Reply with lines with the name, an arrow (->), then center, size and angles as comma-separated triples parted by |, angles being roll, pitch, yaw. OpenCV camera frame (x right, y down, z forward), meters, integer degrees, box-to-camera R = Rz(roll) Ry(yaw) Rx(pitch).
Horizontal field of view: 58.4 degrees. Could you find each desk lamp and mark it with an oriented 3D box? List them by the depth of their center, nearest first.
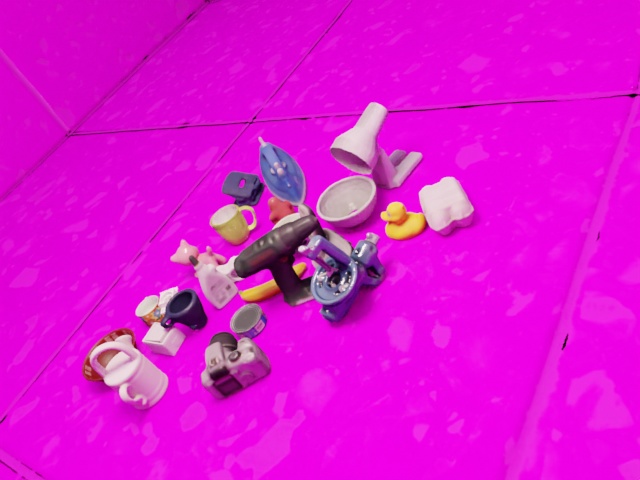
desk lamp -> 0.143, -0.234, 1.490 | 0.117, 0.214, 0.203 | 18, 59, 45

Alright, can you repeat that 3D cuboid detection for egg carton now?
egg carton -> 0.293, -0.082, 1.339 | 0.107, 0.070, 0.150 | -24, 38, 10

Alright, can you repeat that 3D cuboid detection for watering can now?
watering can -> -0.451, 0.298, 1.326 | 0.101, 0.195, 0.172 | -42, 39, -12

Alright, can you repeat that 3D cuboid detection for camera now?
camera -> -0.201, 0.257, 1.277 | 0.143, 0.101, 0.136 | -29, 38, 4

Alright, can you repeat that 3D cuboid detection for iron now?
iron -> -0.120, -0.209, 1.702 | 0.118, 0.142, 0.257 | -32, 38, -1

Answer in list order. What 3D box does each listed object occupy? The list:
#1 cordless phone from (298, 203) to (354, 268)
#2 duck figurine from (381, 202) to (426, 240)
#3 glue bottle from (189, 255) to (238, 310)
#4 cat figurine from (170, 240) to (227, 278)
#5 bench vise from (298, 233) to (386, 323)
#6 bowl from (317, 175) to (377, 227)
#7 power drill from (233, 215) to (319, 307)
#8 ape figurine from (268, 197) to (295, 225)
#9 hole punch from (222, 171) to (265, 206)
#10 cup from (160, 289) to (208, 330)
cordless phone -> 0.012, 0.005, 1.340 | 0.094, 0.186, 0.147 | -43, 39, -13
duck figurine -> 0.195, -0.054, 1.362 | 0.104, 0.086, 0.077 | -10, 43, 26
glue bottle -> -0.278, 0.097, 1.447 | 0.078, 0.174, 0.037 | -44, 39, -16
cat figurine -> -0.344, 0.046, 1.593 | 0.127, 0.118, 0.067 | -11, 43, 25
bench vise -> 0.038, 0.046, 1.248 | 0.121, 0.220, 0.208 | 3, 50, 37
bowl -> 0.080, -0.087, 1.486 | 0.167, 0.075, 0.167 | -19, 40, 16
power drill -> -0.071, 0.054, 1.324 | 0.229, 0.209, 0.075 | -22, 39, 12
ape figurine -> -0.114, -0.085, 1.601 | 0.078, 0.092, 0.076 | -36, 38, -5
hole punch -> -0.237, -0.164, 1.773 | 0.100, 0.091, 0.108 | -10, 43, 26
cup -> -0.337, 0.194, 1.444 | 0.118, 0.095, 0.091 | -47, 40, -19
